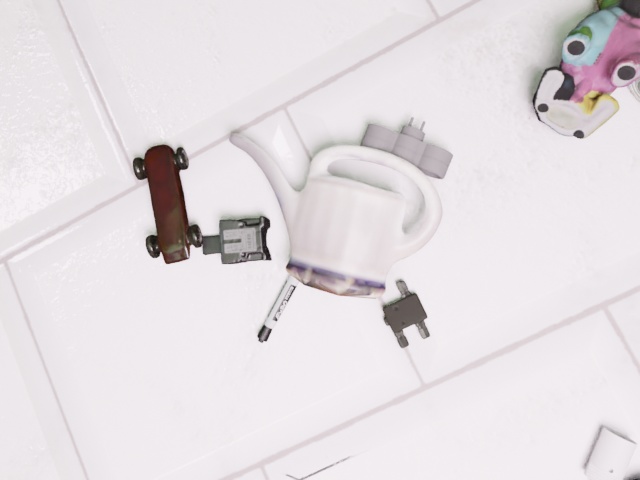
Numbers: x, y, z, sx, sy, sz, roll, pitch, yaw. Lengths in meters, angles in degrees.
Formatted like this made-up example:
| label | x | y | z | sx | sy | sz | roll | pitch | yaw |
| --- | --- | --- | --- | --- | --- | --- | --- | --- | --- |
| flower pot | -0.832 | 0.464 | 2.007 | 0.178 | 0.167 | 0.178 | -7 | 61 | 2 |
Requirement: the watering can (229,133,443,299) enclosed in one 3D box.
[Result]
| label | x | y | z | sx | sy | sz | roll | pitch | yaw |
| --- | --- | --- | --- | --- | --- | --- | --- | --- | --- |
| watering can | 0.002 | -0.039 | 0.778 | 0.348 | 0.104 | 0.224 | 14 | 89 | 15 |
